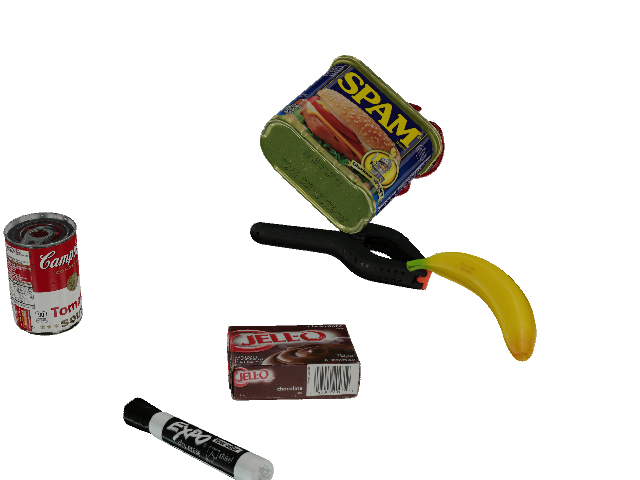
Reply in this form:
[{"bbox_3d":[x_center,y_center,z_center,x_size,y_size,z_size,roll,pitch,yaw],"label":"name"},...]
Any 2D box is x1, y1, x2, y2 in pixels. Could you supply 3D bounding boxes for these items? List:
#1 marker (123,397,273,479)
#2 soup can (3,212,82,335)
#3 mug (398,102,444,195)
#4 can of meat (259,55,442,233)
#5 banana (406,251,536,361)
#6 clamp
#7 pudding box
[{"bbox_3d":[-0.078,0.122,0.653,0.121,0.020,0.020,16,10,38],"label":"marker"},{"bbox_3d":[-0.269,0.033,1.041,0.068,0.102,0.068,2,28,-1],"label":"soup can"},{"bbox_3d":[0.058,-0.087,1.006,0.117,0.081,0.093,2,15,-2],"label":"mug"},{"bbox_3d":[0.020,-0.066,0.745,0.083,0.102,0.058,-44,-6,-33],"label":"can of meat"},{"bbox_3d":[0.173,0.059,1.114,0.069,0.037,0.198,-37,40,-11],"label":"banana"},{"bbox_3d":[0.031,0.003,1.262,0.210,0.036,0.164,32,39,23],"label":"clamp"},{"bbox_3d":[-0.026,0.107,0.951,0.113,0.039,0.090,2,18,-8],"label":"pudding box"}]
